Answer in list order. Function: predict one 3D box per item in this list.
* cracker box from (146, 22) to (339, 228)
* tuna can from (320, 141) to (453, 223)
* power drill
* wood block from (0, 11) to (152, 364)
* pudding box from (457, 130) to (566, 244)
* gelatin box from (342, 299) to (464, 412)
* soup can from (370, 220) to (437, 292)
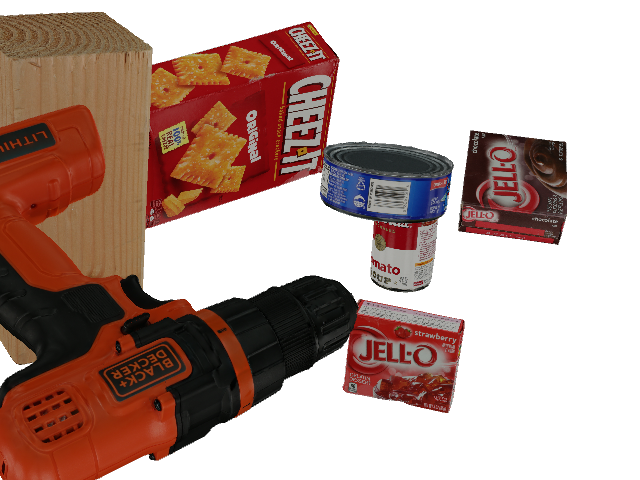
[{"bbox_3d":[-0.094,-0.112,1.069,0.213,0.072,0.164,-19,-35,-22],"label":"cracker box"},{"bbox_3d":[0.043,-0.039,0.701,0.086,0.034,0.086,5,17,-2],"label":"tuna can"},{"bbox_3d":[-0.098,0.016,0.514,0.184,0.057,0.188,-23,56,-31],"label":"power drill"},{"bbox_3d":[-0.170,-0.035,0.695,0.090,0.206,0.090,-9,30,-30],"label":"wood block"},{"bbox_3d":[0.172,-0.049,0.956,0.090,0.039,0.113,8,40,6],"label":"pudding box"},{"bbox_3d":[0.066,0.093,0.852,0.089,0.073,0.030,11,24,11],"label":"gelatin box"},{"bbox_3d":[0.089,-0.005,1.134,0.068,0.102,0.068,2,25,-1],"label":"soup can"}]
